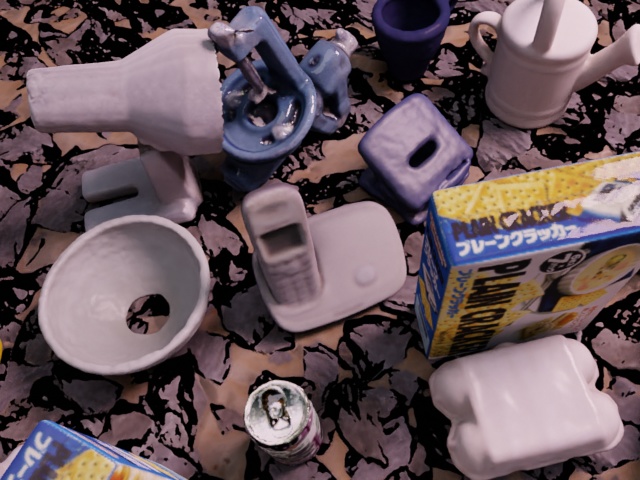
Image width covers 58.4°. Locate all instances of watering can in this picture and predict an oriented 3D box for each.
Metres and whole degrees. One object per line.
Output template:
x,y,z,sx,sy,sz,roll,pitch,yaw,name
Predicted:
0.252,-0.221,0.620,0.172,0.194,0.101,0,62,6,watering can

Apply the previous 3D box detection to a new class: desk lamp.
-0.183,-0.104,0.586,0.203,0.214,0.118,-16,61,-3,desk lamp

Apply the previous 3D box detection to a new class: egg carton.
0.176,0.143,0.501,0.150,0.069,0.107,-14,61,-2,egg carton

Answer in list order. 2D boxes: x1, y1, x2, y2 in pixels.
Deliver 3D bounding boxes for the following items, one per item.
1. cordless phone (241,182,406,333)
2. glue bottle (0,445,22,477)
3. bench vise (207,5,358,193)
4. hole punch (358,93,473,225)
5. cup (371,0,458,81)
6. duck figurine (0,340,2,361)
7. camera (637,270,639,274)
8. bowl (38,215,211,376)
0.005,0.002,0.527,0.147,0.185,0.094,-23,62,-7,cordless phone
-0.231,0.196,0.451,0.037,0.173,0.078,14,64,13,glue bottle
-0.048,-0.177,0.610,0.121,0.220,0.207,20,65,16,bench vise
0.106,-0.089,0.621,0.101,0.091,0.109,39,72,23,hole punch
0.120,-0.252,0.706,0.118,0.095,0.091,-33,64,-12,cup
-0.372,0.122,0.554,0.077,0.086,0.105,20,65,16,duck figurine
0.361,0.029,0.528,0.143,0.101,0.137,27,67,19,camera
-0.184,0.062,0.575,0.167,0.075,0.167,-2,61,4,bowl
